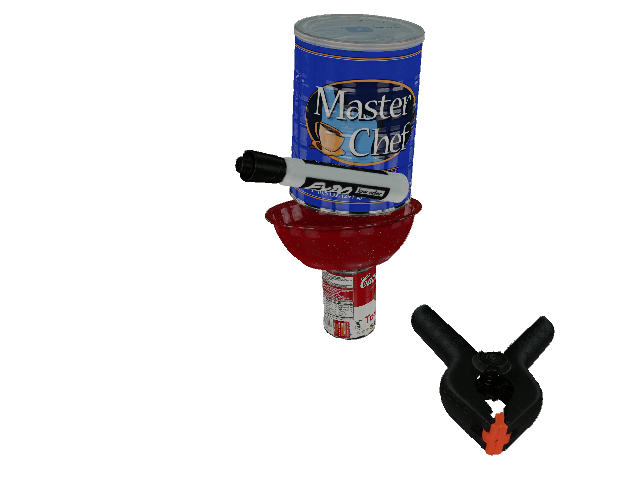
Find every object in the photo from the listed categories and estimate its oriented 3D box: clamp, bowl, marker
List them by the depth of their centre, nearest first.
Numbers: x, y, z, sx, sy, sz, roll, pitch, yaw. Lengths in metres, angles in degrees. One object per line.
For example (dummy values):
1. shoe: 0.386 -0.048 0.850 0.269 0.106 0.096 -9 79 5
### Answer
1. marker: 0.002 -0.038 0.645 0.120 0.020 0.020 6 -4 -35
2. clamp: 0.144 0.105 0.853 0.120 0.039 0.171 -4 33 -3
3. bowl: 0.025 -0.007 1.097 0.162 0.055 0.162 -4 14 1

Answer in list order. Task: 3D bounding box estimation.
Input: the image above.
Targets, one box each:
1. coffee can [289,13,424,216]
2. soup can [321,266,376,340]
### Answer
1. coffee can: 0.028 -0.103 0.861 0.103 0.140 0.103 2 23 -1
2. soup can: 0.035 0.063 1.317 0.068 0.102 0.068 -1 31 1
